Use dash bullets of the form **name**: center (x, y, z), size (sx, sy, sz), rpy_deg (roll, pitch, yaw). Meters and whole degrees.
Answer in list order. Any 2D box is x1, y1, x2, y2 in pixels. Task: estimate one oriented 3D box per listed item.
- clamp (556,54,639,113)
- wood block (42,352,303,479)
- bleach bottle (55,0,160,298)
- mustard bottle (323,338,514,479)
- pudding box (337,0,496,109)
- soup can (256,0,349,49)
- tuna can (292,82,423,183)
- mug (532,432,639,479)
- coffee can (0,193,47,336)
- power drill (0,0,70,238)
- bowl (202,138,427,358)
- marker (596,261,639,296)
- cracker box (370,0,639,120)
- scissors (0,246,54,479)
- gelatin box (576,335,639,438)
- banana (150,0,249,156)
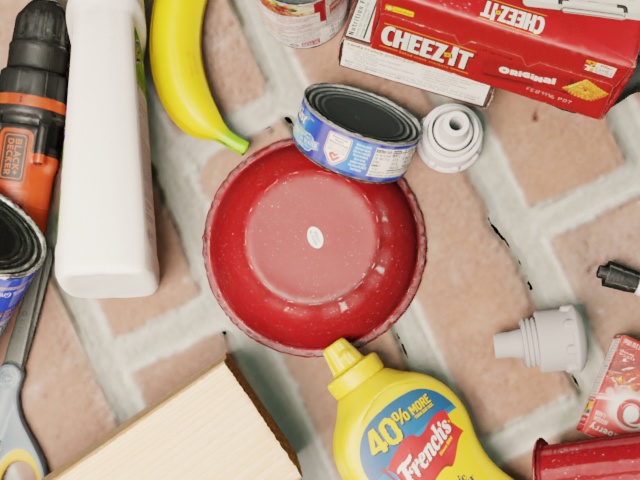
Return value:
- **clamp**: center (0.218, -0.125, 0.756), size (0.171, 0.039, 0.120), rpy_deg (-21, 78, 4)
- **wood block**: center (-0.122, 0.171, 0.702), size (0.206, 0.090, 0.091), rpy_deg (-35, 91, -4)
- **bleach bottle**: center (-0.148, -0.091, 0.745), size (0.068, 0.103, 0.251), rpy_deg (-1, 77, -7)
- **mustard bottle**: center (0.065, 0.148, 0.719), size (0.096, 0.058, 0.192), rpy_deg (-34, 82, -19)
- **pudding box**: center (0.078, -0.151, 0.752), size (0.113, 0.039, 0.090), rpy_deg (16, 66, 6)
- **soup can**: center (-0.013, -0.178, 0.737), size (0.068, 0.102, 0.068), rpy_deg (0, 84, 2)
- **tuna can**: center (0.025, -0.074, 0.732), size (0.086, 0.086, 0.034), rpy_deg (23, 118, 4)
- **mug**: center (0.190, 0.179, 0.682), size (0.082, 0.093, 0.117), rpy_deg (-13, 73, 21)
- **coffee can**: center (-0.255, 0.042, 0.697), size (0.103, 0.102, 0.140), rpy_deg (37, 113, 5)
- **power drill**: center (-0.274, -0.089, 0.760), size (0.187, 0.057, 0.184), rpy_deg (7, 84, 3)
- **bowl**: center (-0.005, 0.001, 0.741), size (0.162, 0.055, 0.162), rpy_deg (0, 84, 2)
- **marker**: center (0.252, 0.040, 0.745), size (0.121, 0.020, 0.020), rpy_deg (17, 84, 4)
- **cracker box**: center (0.142, -0.202, 0.717), size (0.164, 0.072, 0.213), rpy_deg (18, 63, 4)
- **scissors**: center (-0.207, 0.114, 0.756), size (0.096, 0.016, 0.202), rpy_deg (31, 86, 4)
- **gelatin box**: center (0.232, 0.115, 0.731), size (0.089, 0.030, 0.073), rpy_deg (24, 85, 5)
- **banana**: center (-0.089, -0.157, 0.774), size (0.069, 0.037, 0.198), rpy_deg (0, 85, -16)
